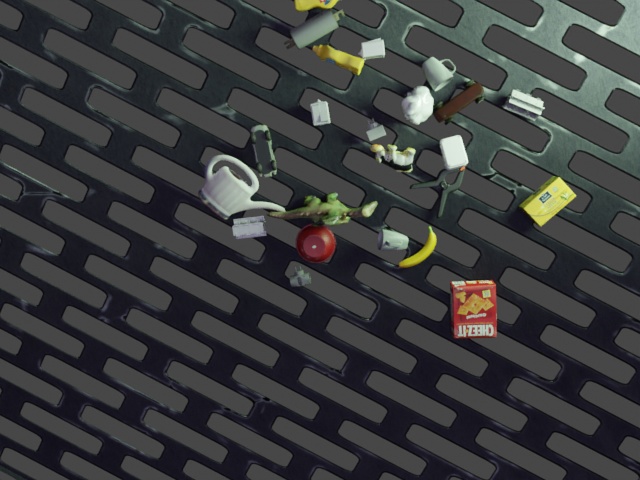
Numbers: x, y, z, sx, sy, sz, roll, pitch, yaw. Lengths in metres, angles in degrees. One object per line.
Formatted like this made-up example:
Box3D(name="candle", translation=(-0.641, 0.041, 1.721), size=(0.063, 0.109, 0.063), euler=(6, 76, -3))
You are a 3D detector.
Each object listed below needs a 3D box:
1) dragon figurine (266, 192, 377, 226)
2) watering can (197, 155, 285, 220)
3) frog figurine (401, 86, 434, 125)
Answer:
Box3D(name="dragon figurine", translation=(0.006, -0.095, 1.886), size=(0.410, 0.245, 0.121), euler=(-9, 102, -3))
Box3D(name="watering can", translation=(-0.318, -0.166, 1.985), size=(0.223, 0.105, 0.345), euler=(-43, 103, 11))
Box3D(name="frog figurine", translation=(0.352, -0.484, 1.844), size=(0.123, 0.161, 0.136), euler=(20, 101, 0))
